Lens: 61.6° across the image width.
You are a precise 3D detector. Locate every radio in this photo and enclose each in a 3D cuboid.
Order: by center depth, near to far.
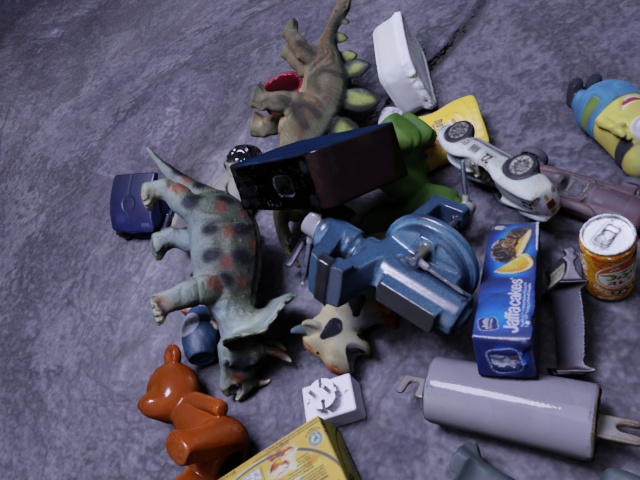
[{"bbox_3d":[-0.013,-0.090,0.701,0.131,0.073,0.230,-27,16,-32],"label":"radio"}]

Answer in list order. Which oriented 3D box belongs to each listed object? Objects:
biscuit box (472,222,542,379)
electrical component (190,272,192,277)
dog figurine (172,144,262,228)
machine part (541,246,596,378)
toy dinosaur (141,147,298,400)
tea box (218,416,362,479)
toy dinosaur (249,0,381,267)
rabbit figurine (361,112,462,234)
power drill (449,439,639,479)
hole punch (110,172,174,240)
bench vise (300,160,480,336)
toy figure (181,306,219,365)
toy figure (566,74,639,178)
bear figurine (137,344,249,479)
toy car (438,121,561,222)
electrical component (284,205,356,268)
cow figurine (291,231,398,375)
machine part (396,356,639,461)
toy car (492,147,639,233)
[{"bbox_3d":[0.215,0.060,0.604,0.059,0.062,0.203,-2,35,25],"label":"biscuit box"},{"bbox_3d":[-0.155,0.047,0.855,0.102,0.078,0.045,15,94,30],"label":"electrical component"},{"bbox_3d":[-0.177,-0.077,0.949,0.172,0.121,0.191,-15,38,14],"label":"dog figurine"},{"bbox_3d":[0.275,0.084,0.600,0.039,0.084,0.139,5,66,2],"label":"machine part"},{"bbox_3d":[-0.146,0.014,0.765,0.192,0.131,0.405,-6,66,-15],"label":"toy dinosaur"},{"bbox_3d":[-0.041,0.293,0.617,0.170,0.068,0.098,-32,49,4],"label":"tea box"},{"bbox_3d":[-0.015,-0.197,0.883,0.199,0.105,0.471,20,81,3],"label":"toy dinosaur"},{"bbox_3d":[0.120,-0.071,0.750,0.159,0.121,0.170,-43,83,20],"label":"rabbit figurine"},{"bbox_3d":[0.193,0.295,0.484,0.208,0.085,0.232,17,65,40],"label":"power drill"},{"bbox_3d":[-0.341,-0.066,1.024,0.142,0.092,0.116,0,62,24],"label":"hole punch"},{"bbox_3d":[0.101,0.006,0.638,0.224,0.128,0.240,23,45,33],"label":"bench vise"},{"bbox_3d":[-0.184,0.116,0.829,0.064,0.057,0.155,-13,49,-2],"label":"toy figure"},{"bbox_3d":[0.392,-0.149,0.694,0.082,0.089,0.180,-31,40,7],"label":"toy figure"},{"bbox_3d":[-0.186,0.232,0.699,0.196,0.132,0.120,32,113,33],"label":"bear figurine"},{"bbox_3d":[0.223,-0.092,0.692,0.056,0.073,0.202,-46,42,4],"label":"toy car"},{"bbox_3d":[-0.002,-0.002,0.794,0.119,0.048,0.075,-59,8,-9],"label":"electrical component"},{"bbox_3d":[0.039,0.082,0.715,0.127,0.085,0.195,-1,59,20],"label":"cow figurine"},{"bbox_3d":[0.200,0.173,0.568,0.243,0.079,0.079,4,60,32],"label":"machine part"},{"bbox_3d":[0.317,-0.064,0.692,0.202,0.053,0.089,32,79,39],"label":"toy car"}]
